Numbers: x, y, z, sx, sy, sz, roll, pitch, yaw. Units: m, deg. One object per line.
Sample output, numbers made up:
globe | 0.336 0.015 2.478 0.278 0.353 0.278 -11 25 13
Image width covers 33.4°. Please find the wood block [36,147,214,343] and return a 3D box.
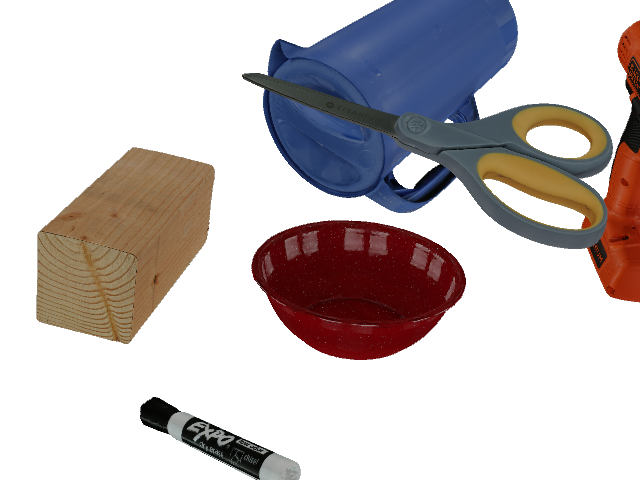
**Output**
wood block | -0.174 -0.003 0.986 0.090 0.091 0.206 13 27 8

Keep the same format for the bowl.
bowl | 0.027 0.043 0.815 0.162 0.055 0.162 3 28 -2

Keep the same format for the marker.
marker | -0.063 0.118 0.629 0.121 0.020 0.020 16 10 37

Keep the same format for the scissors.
scissors | 0.066 -0.064 0.561 0.202 0.096 0.016 33 -33 18

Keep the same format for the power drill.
power drill | 0.249 -0.048 0.790 0.057 0.188 0.184 4 36 -2

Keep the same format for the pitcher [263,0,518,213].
pitcher | 0.079 -0.143 0.963 0.145 0.149 0.242 21 45 36
